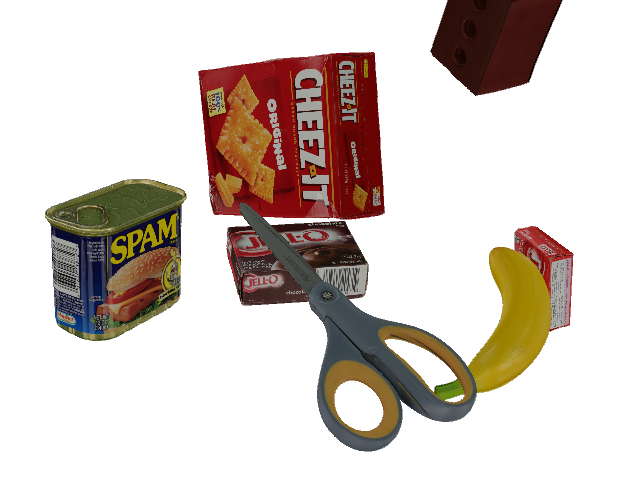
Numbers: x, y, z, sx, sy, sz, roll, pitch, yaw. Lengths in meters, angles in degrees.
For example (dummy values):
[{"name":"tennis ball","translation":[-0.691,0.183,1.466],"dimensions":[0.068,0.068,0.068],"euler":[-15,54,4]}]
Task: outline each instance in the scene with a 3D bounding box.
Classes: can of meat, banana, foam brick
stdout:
[{"name":"can of meat","translation":[-0.141,0.012,0.745],"dimensions":[0.058,0.084,0.101],"euler":[17,26,28]},{"name":"banana","translation":[0.146,0.058,0.831],"dimensions":[0.070,0.037,0.197],"euler":[8,33,20]},{"name":"foam brick","translation":[0.115,-0.143,0.700],"dimensions":[0.051,0.078,0.053],"euler":[-20,54,-30]}]

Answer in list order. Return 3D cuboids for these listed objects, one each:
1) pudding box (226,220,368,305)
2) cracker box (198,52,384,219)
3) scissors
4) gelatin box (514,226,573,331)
[{"name":"pudding box","translation":[-0.022,0.018,0.944],"dimensions":[0.113,0.039,0.090],"euler":[-1,27,-13]},{"name":"cracker box","translation":[-0.036,-0.107,1.120],"dimensions":[0.071,0.164,0.214],"euler":[-11,10,-41]},{"name":"scissors","translation":[-0.003,0.050,0.620],"dimensions":[0.202,0.016,0.096],"euler":[33,52,25]},{"name":"gelatin box","translation":[0.233,0.039,1.124],"dimensions":[0.030,0.089,0.073],"euler":[-13,29,-15]}]
